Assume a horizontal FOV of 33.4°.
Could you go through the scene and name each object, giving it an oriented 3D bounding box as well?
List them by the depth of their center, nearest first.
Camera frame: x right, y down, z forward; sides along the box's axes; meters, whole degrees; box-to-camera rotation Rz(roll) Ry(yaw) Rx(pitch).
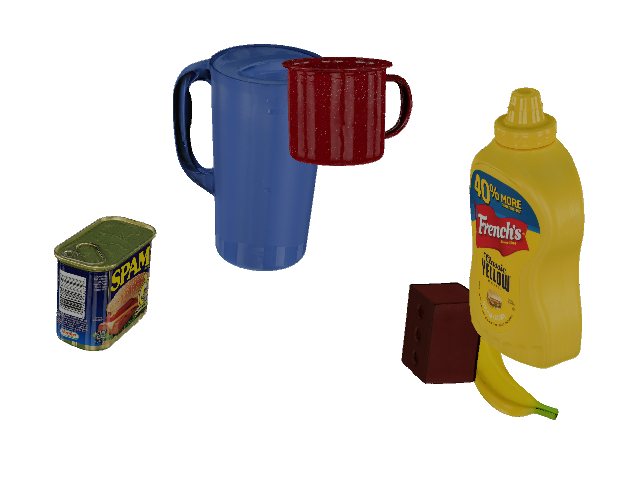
[{"bbox_3d":[0.142,-0.013,0.742,0.058,0.192,0.096,-16,29,-21],"label":"mustard bottle"},{"bbox_3d":[0.024,-0.111,0.905,0.117,0.081,0.093,-8,17,-25],"label":"mug"},{"bbox_3d":[-0.188,0.037,0.933,0.057,0.084,0.102,15,25,15],"label":"can of meat"},{"bbox_3d":[0.108,0.082,0.945,0.051,0.078,0.053,-2,18,-21],"label":"foam brick"},{"bbox_3d":[0.195,0.138,1.171,0.069,0.037,0.198,11,27,-15],"label":"banana"},{"bbox_3d":[-0.073,-0.093,1.209,0.144,0.243,0.149,-22,38,-40],"label":"pitcher"}]
